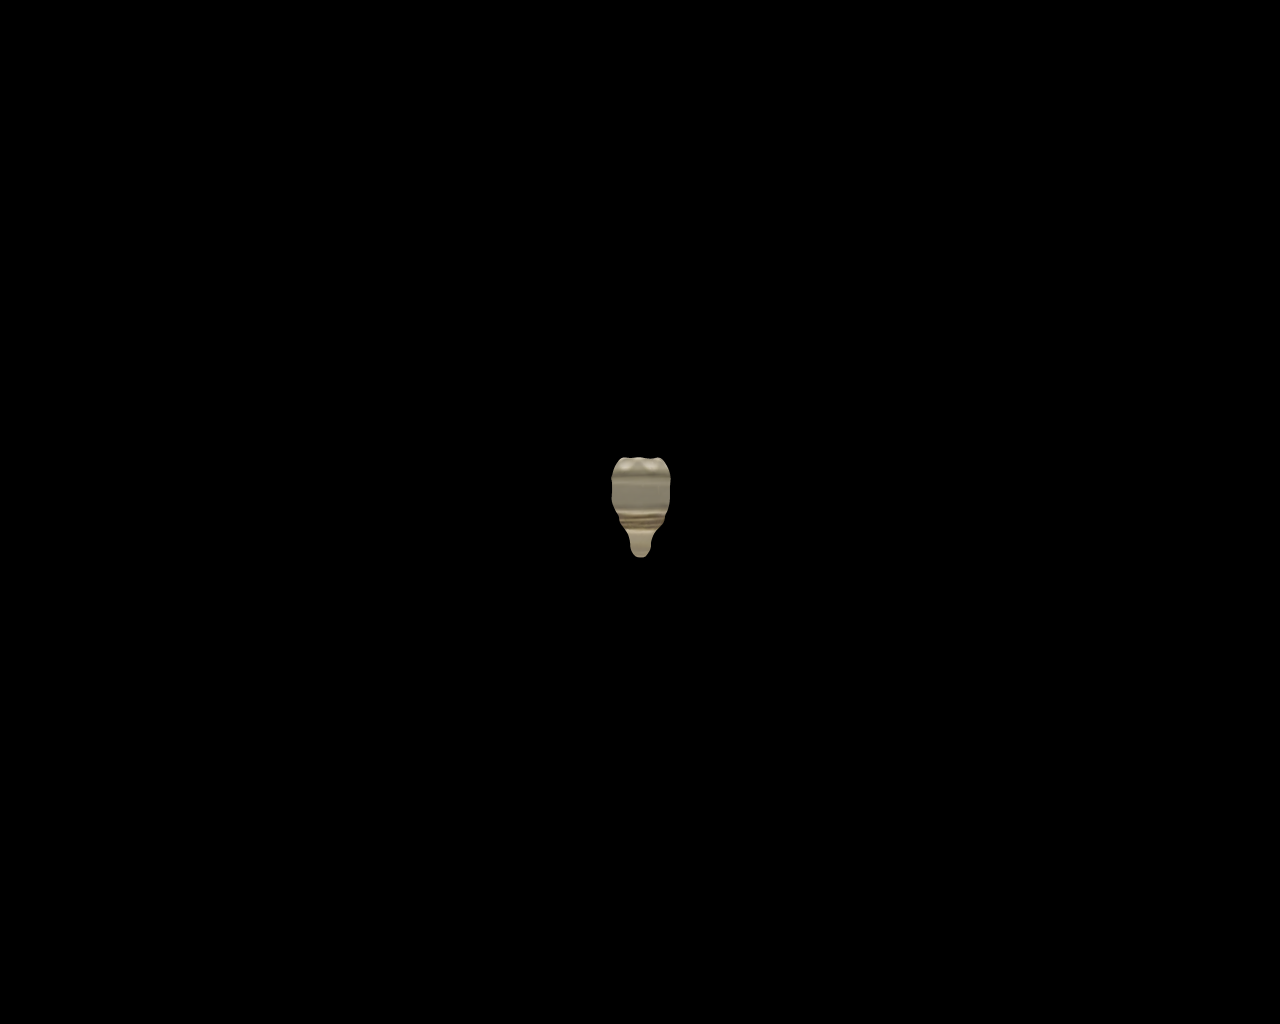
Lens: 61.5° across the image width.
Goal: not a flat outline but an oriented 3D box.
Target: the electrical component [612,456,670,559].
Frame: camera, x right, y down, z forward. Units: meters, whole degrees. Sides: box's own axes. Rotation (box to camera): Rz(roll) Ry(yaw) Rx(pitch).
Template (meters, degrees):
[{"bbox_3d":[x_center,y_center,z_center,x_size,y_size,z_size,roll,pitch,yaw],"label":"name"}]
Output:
[{"bbox_3d":[0.001,-0.003,0.650,0.035,0.061,0.035,0,0,0],"label":"electrical component"}]
